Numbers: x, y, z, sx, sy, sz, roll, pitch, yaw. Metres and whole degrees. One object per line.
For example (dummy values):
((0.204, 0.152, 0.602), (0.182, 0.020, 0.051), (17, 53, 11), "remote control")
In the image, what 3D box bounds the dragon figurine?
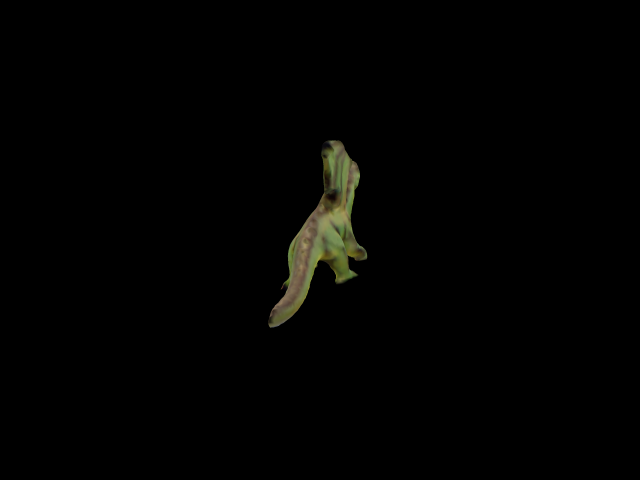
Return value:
((0.003, -0.043, 0.850), (0.122, 0.240, 0.415), (4, 16, 15), "dragon figurine")
